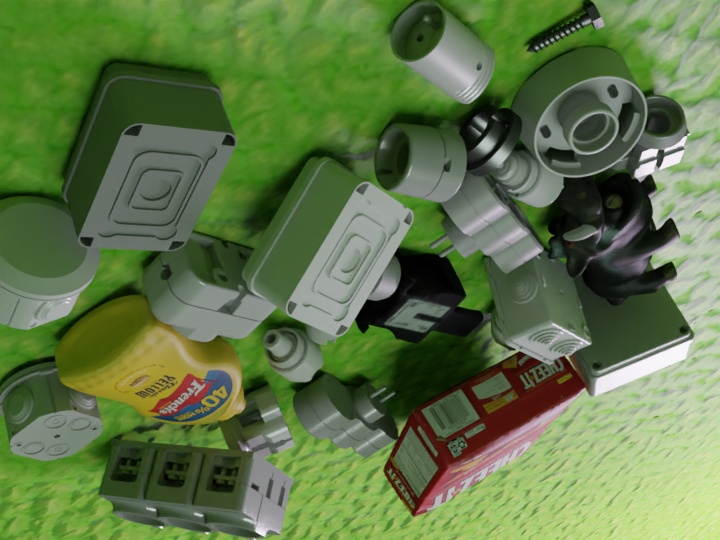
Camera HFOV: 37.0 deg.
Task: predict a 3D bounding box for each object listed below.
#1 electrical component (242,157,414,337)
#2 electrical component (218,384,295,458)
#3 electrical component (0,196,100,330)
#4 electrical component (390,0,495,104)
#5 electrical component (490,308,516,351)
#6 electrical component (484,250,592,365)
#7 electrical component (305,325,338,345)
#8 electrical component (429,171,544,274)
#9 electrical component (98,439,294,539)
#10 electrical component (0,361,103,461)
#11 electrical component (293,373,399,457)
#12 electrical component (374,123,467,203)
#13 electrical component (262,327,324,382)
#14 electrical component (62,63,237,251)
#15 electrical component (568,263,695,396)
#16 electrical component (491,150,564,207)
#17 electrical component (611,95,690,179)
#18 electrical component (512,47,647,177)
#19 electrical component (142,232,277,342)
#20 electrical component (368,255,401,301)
[{"bbox_3d":[-0.024,-0.018,0.791,0.078,0.057,0.113,29,93,-50],"label":"electrical component"},{"bbox_3d":[-0.099,0.148,1.013,0.057,0.058,0.078,-23,147,-6],"label":"electrical component"},{"bbox_3d":[-0.216,-0.005,0.708,0.080,0.080,0.051,1,144,-33],"label":"electrical component"},{"bbox_3d":[0.061,-0.143,0.721,0.043,0.043,0.081,-39,144,21],"label":"electrical component"},{"bbox_3d":[0.147,0.047,1.038,0.043,0.043,0.062,-21,146,-5],"label":"electrical component"},{"bbox_3d":[0.163,0.029,0.975,0.048,0.099,0.100,-27,149,28],"label":"electrical component"},{"bbox_3d":[-0.028,0.038,0.921,0.040,0.040,0.046,-13,150,-16],"label":"electrical component"},{"bbox_3d":[0.092,-0.034,0.882,0.074,0.052,0.138,-33,146,14],"label":"electrical component"},{"bbox_3d":[-0.151,0.204,0.988,0.150,0.061,0.089,1,154,23],"label":"electrical component"},{"bbox_3d":[-0.252,0.114,0.876,0.080,0.051,0.080,-17,146,-12],"label":"electrical component"},{"bbox_3d":[0.001,0.137,1.063,0.074,0.052,0.138,-35,146,16],"label":"electrical component"},{"bbox_3d":[0.043,-0.080,0.788,0.047,0.055,0.055,6,136,-33],"label":"electrical component"},{"bbox_3d":[-0.062,0.071,0.941,0.043,0.043,0.062,-32,145,11],"label":"electrical component"},{"bbox_3d":[-0.137,-0.070,0.685,0.078,0.057,0.113,2,139,-34],"label":"electrical component"},{"bbox_3d":[0.250,0.051,1.049,0.109,0.108,0.056,-22,149,-4],"label":"electrical component"},{"bbox_3d":[0.129,-0.076,0.857,0.078,0.040,0.040,16,129,-45],"label":"electrical component"},{"bbox_3d":[0.238,-0.110,0.876,0.066,0.048,0.055,-20,154,-6],"label":"electrical component"},{"bbox_3d":[0.167,-0.121,0.820,0.099,0.064,0.099,-9,132,-10],"label":"electrical component"},{"bbox_3d":[-0.114,0.015,0.821,0.095,0.053,0.059,17,129,-45],"label":"electrical component"},{"bbox_3d":[0.000,0.000,0.880,0.055,0.045,0.045,13,131,-43],"label":"electrical component"}]
